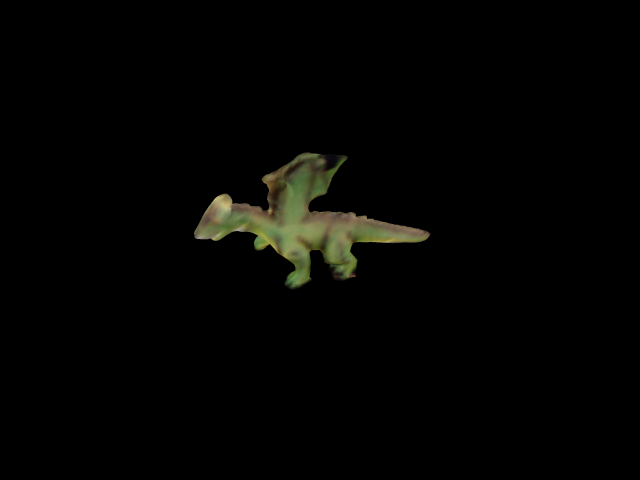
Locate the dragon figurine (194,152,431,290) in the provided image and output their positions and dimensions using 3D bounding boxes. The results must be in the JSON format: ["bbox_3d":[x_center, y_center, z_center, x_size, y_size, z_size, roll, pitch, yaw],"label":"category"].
[{"bbox_3d":[0.003,-0.043,0.850,0.411,0.125,0.237,-12,-38,-10],"label":"dragon figurine"}]
